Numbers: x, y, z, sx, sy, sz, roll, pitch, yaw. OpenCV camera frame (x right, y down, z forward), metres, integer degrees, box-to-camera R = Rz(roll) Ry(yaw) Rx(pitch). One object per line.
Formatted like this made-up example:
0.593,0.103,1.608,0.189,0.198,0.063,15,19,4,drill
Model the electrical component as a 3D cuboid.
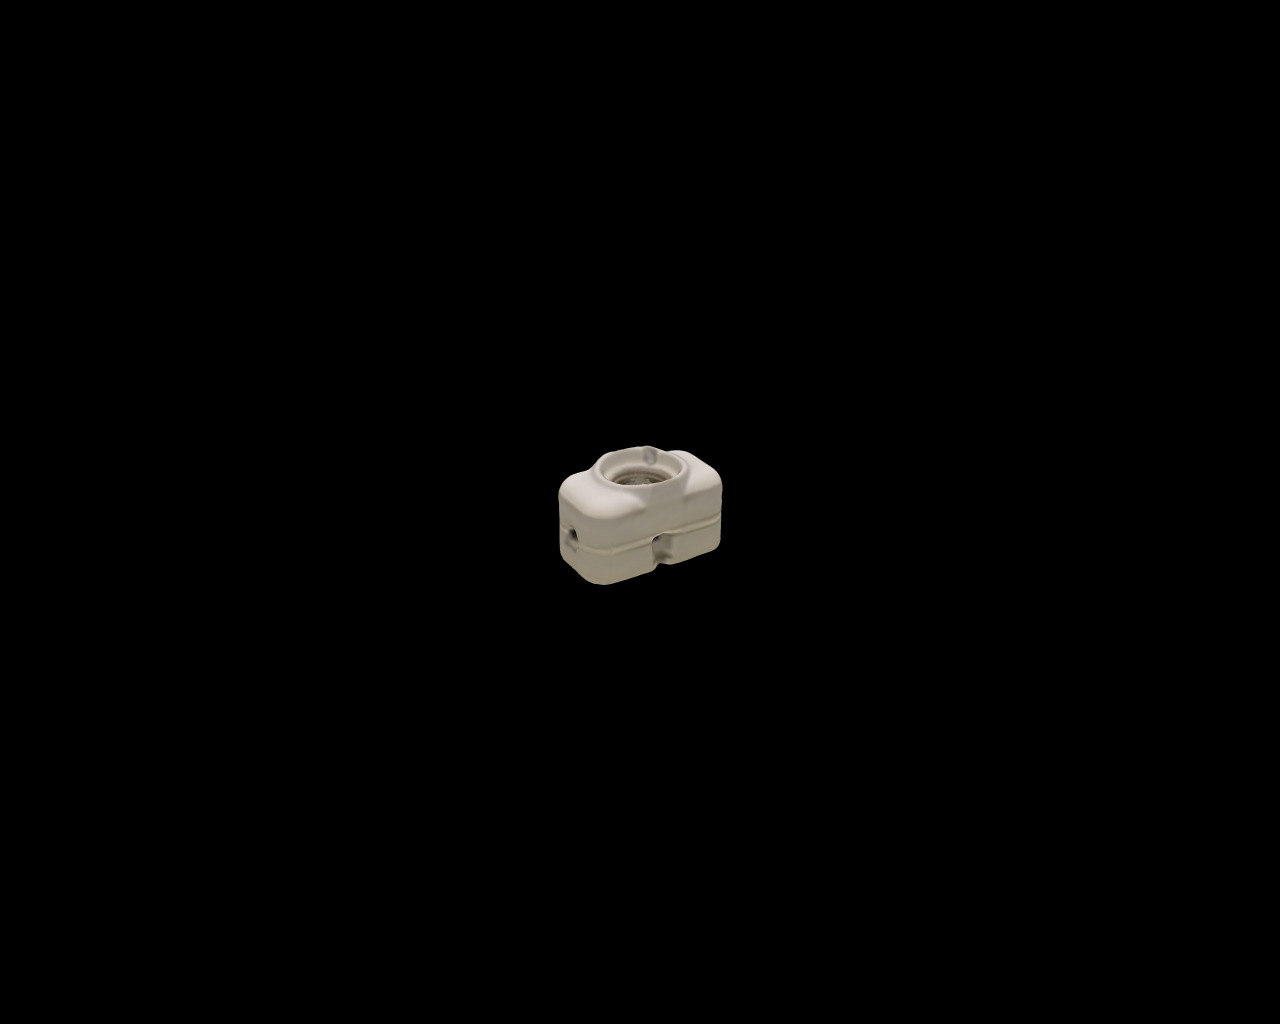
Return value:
0.001,-0.003,0.650,0.095,0.059,0.054,-16,32,-27,electrical component
